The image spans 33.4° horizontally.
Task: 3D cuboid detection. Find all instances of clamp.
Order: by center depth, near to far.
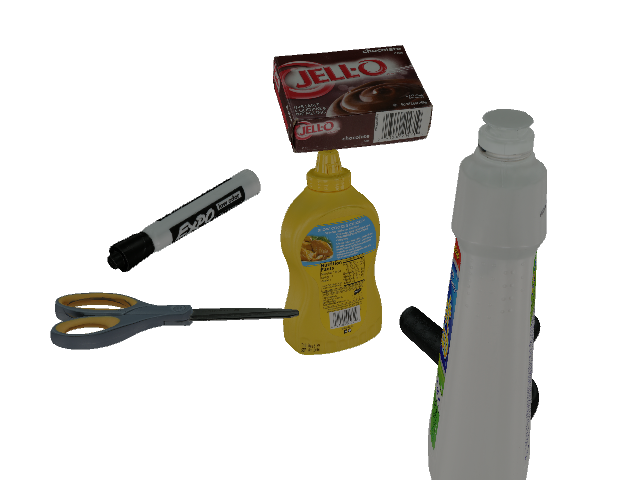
[{"bbox_3d":[0.140,0.104,0.862,0.120,0.039,0.171,-7,34,-8],"label":"clamp"}]

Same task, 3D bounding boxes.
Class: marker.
[{"bbox_3d":[-0.087,-0.013,0.686,0.120,0.020,0.020,-33,21,-36],"label":"marker"}]

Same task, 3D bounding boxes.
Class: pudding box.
[{"bbox_3d":[0.024,-0.115,0.857,0.113,0.039,0.090,-5,44,-11],"label":"pudding box"}]

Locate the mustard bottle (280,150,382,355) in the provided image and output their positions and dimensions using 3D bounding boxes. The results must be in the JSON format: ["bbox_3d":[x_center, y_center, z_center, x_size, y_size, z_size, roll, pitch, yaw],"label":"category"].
[{"bbox_3d":[0.010,0.008,0.999,0.096,0.192,0.058,-12,24,-23],"label":"mustard bottle"}]

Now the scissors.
[{"bbox_3d":[-0.126,0.067,0.854,0.202,0.016,0.096,4,22,14],"label":"scissors"}]

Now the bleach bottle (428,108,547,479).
[{"bbox_3d":[0.106,0.037,0.660,0.068,0.251,0.102,4,30,7],"label":"bleach bottle"}]
